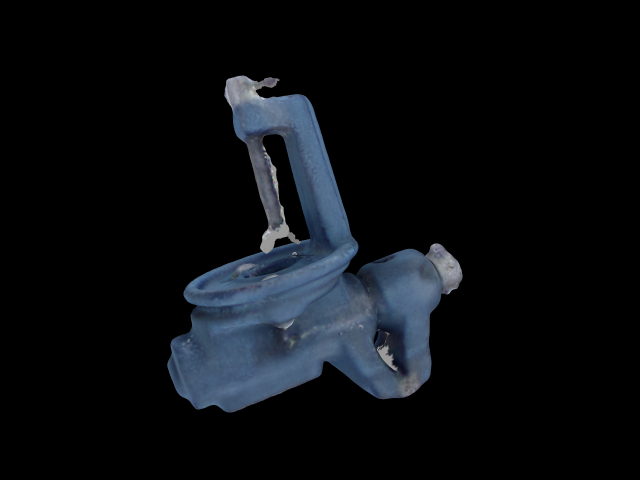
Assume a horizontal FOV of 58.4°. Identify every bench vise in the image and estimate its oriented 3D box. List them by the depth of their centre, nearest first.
[{"bbox_3d":[-0.003,0.001,0.410,0.208,0.220,0.121,-3,4,-37],"label":"bench vise"}]
